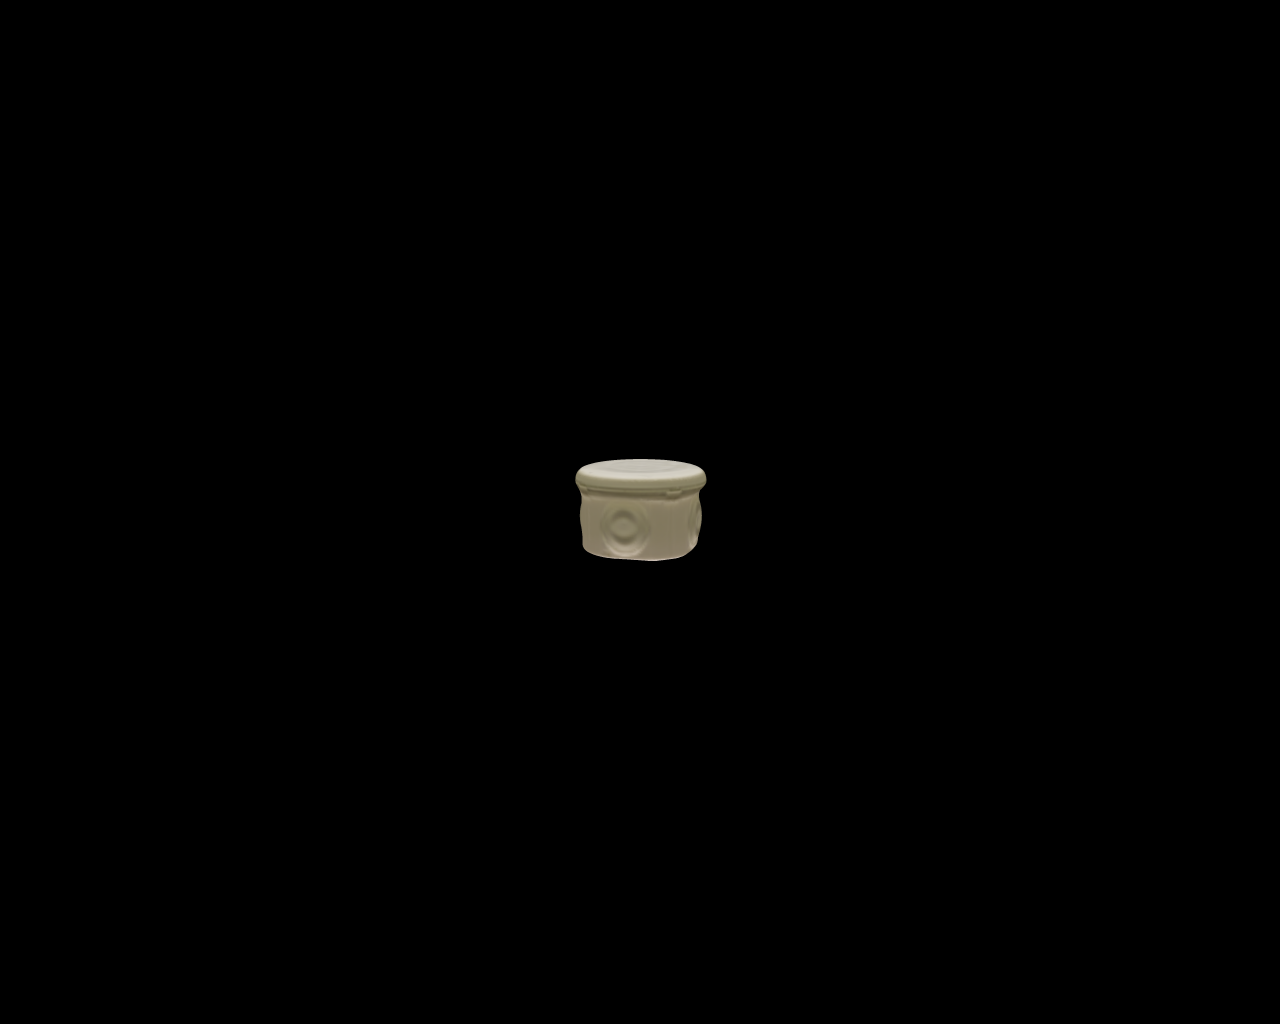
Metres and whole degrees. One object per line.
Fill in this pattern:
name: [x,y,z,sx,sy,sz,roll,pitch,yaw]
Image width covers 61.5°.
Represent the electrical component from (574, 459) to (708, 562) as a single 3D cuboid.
electrical component: [0.001,-0.003,0.650,0.080,0.051,0.080,0,11,0]
